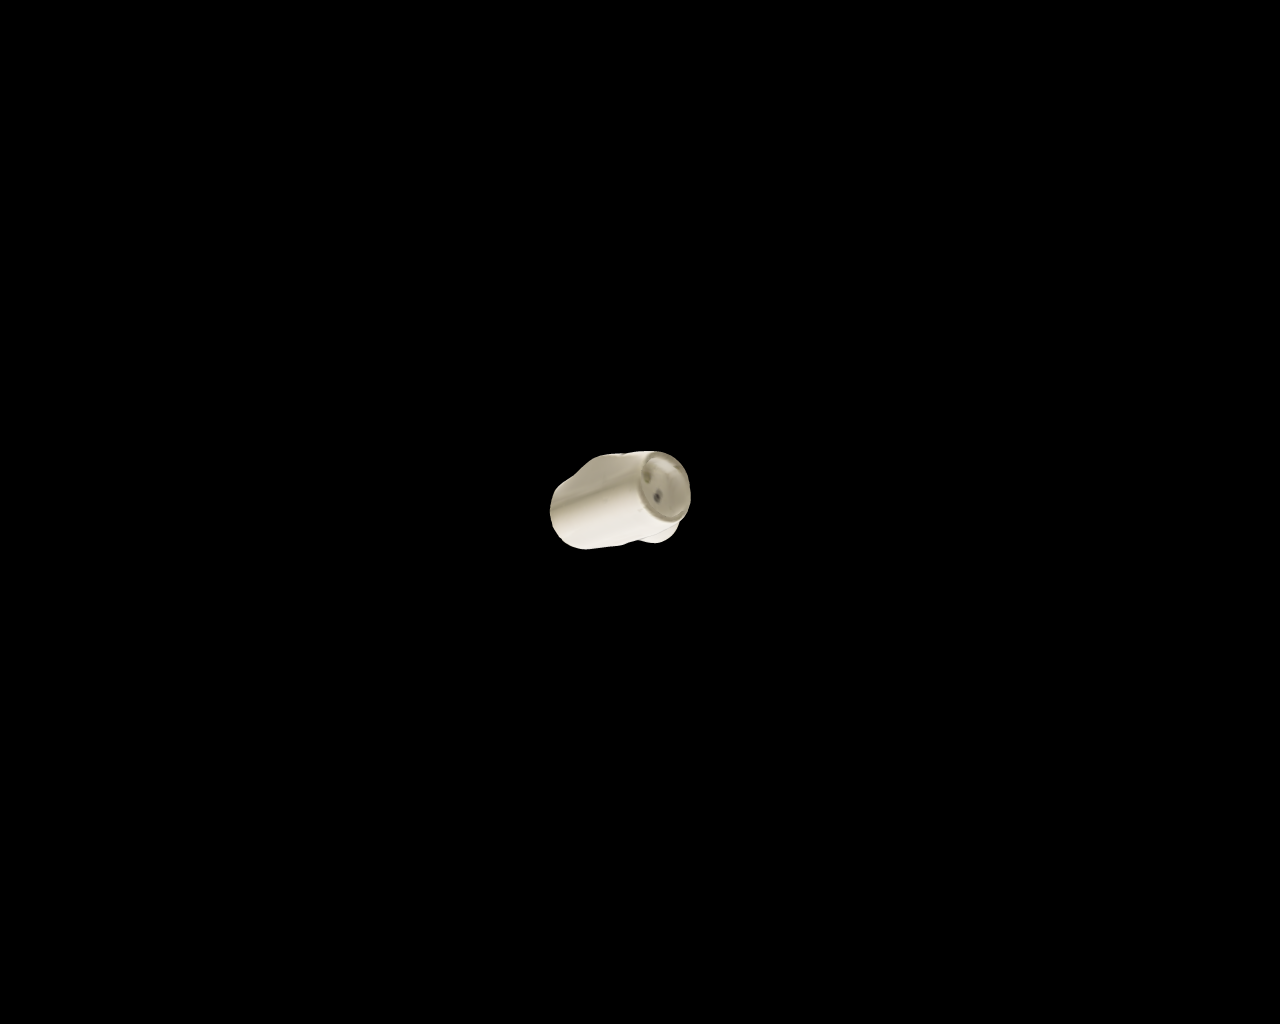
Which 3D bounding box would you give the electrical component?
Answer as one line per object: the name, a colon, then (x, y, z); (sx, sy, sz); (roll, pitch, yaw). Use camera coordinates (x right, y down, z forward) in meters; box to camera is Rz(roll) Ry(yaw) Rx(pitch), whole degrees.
electrical component: (0.001, -0.003, 0.650); (0.079, 0.043, 0.077); (17, -26, -41)
